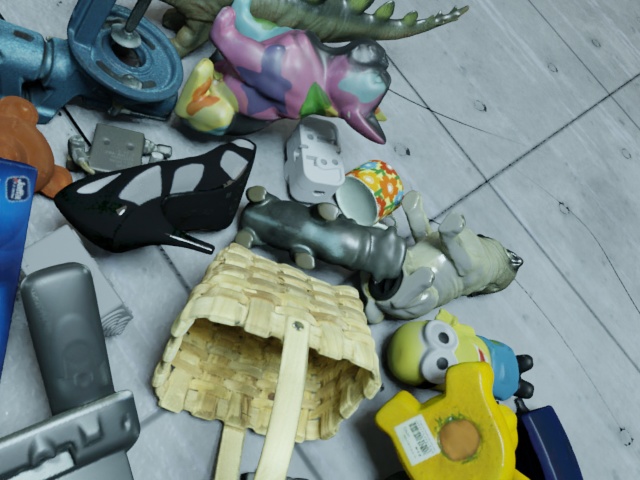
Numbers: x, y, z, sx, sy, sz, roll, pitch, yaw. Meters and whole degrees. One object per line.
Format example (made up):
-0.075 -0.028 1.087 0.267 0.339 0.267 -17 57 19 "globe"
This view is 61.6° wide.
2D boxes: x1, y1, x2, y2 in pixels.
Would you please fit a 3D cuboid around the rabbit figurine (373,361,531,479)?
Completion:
0.153 0.206 0.530 0.122 0.173 0.162 -38 65 2 "rabbit figurine"

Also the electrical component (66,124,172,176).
-0.212 -0.087 0.570 0.102 0.045 0.078 15 60 -19 "electrical component"

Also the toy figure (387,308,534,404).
0.161 0.145 0.616 0.180 0.089 0.082 19 44 -27 "toy figure"

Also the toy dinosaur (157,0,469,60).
-0.041 -0.290 0.671 0.471 0.198 0.105 -1 68 -25 "toy dinosaur"

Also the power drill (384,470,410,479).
0.113 0.322 0.448 0.232 0.086 0.207 52 22 15 "power drill"

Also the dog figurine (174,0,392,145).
-0.029 -0.160 0.599 0.219 0.191 0.108 30 30 -9 "dog figurine"

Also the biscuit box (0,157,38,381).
-0.271 0.035 0.400 0.062 0.059 0.202 11 89 -64 "biscuit box"

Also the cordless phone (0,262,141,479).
-0.210 0.115 0.383 0.146 0.089 0.184 -16 114 -34 "cordless phone"

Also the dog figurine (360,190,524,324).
0.153 0.053 0.662 0.190 0.172 0.121 34 14 -38 "dog figurine"

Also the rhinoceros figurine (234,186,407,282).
-0.001 -0.002 0.585 0.190 0.112 0.073 15 87 11 "rhinoceros figurine"

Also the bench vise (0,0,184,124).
-0.219 -0.202 0.521 0.223 0.240 0.129 19 52 -36 "bench vise"

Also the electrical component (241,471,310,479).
-0.053 0.242 0.490 0.094 0.021 0.063 13 59 -19 "electrical component"

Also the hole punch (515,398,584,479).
0.249 0.246 0.602 0.116 0.092 0.142 -2 62 -32 "hole punch"

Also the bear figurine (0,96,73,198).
-0.313 -0.052 0.456 0.196 0.132 0.120 -27 109 -31 "bear figurine"

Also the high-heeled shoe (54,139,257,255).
-0.153 -0.063 0.554 0.145 0.086 0.249 21 32 -8 "high-heeled shoe"
